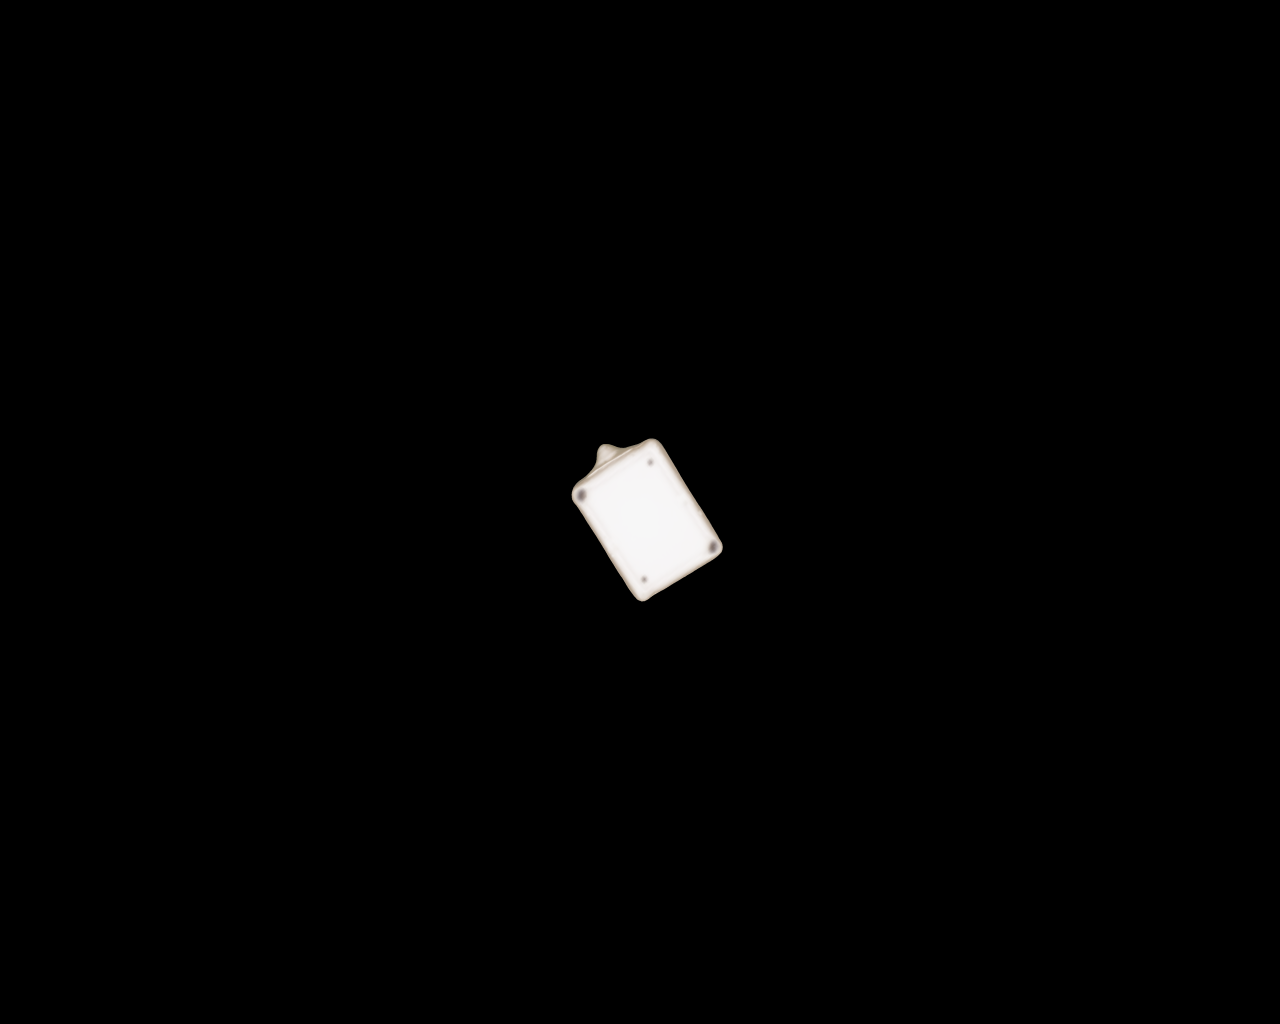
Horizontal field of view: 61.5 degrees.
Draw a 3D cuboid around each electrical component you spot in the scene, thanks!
[{"bbox_3d":[0.001,-0.003,0.650,0.062,0.096,0.061,-32,4,2],"label":"electrical component"}]
